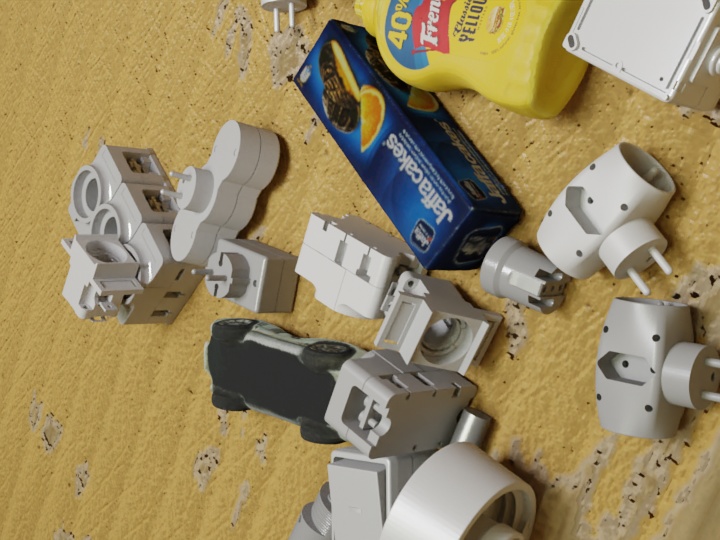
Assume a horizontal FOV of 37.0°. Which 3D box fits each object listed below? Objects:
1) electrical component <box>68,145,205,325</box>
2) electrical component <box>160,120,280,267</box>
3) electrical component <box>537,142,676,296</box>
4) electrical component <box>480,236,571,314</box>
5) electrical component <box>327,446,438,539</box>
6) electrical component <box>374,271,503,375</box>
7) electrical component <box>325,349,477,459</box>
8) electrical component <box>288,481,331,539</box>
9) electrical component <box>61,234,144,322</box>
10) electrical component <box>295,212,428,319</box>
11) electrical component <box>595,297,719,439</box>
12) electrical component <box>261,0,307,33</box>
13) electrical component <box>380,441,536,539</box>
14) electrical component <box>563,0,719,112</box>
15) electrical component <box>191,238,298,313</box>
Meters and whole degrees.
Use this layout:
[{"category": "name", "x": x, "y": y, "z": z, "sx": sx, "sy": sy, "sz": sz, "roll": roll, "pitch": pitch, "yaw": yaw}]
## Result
[{"category": "electrical component", "x": -0.211, "y": -0.033, "z": 1.001, "sx": 0.089, "sy": 0.062, "sz": 0.150, "roll": -52, "pitch": 56, "yaw": 32}, {"category": "electrical component", "x": -0.130, "y": -0.065, "z": 0.903, "sx": 0.138, "sy": 0.074, "sz": 0.052, "roll": -58, "pitch": 37, "yaw": 27}, {"category": "electrical component", "x": 0.156, "y": -0.021, "z": 0.641, "sx": 0.077, "sy": 0.043, "sz": 0.079, "roll": -51, "pitch": 56, "yaw": 32}, {"category": "electrical component", "x": 0.107, "y": 0.004, "z": 0.695, "sx": 0.046, "sy": 0.040, "sz": 0.040, "roll": 27, "pitch": 108, "yaw": 36}, {"category": "electrical component", "x": 0.016, "y": 0.175, "z": 0.769, "sx": 0.062, "sy": 0.061, "sz": 0.096, "roll": -2, "pitch": 88, "yaw": 45}, {"category": "electrical component", "x": 0.050, "y": 0.034, "z": 0.732, "sx": 0.042, "sy": 0.081, "sz": 0.063, "roll": -65, "pitch": 27, "yaw": 22}, {"category": "electrical component", "x": 0.026, "y": 0.090, "z": 0.739, "sx": 0.056, "sy": 0.089, "sz": 0.050, "roll": 34, "pitch": 113, "yaw": 40}, {"category": "electrical component", "x": -0.028, "y": 0.199, "z": 0.826, "sx": 0.043, "sy": 0.043, "sz": 0.081, "roll": 42, "pitch": 118, "yaw": 37}, {"category": "electrical component", "x": -0.230, "y": 0.007, "z": 0.944, "sx": 0.081, "sy": 0.042, "sz": 0.063, "roll": 45, "pitch": 122, "yaw": 37}, {"category": "electrical component", "x": 0.000, "y": 0.000, "z": 0.795, "sx": 0.089, "sy": 0.050, "sz": 0.055, "roll": 31, "pitch": 111, "yaw": 41}, {"category": "electrical component", "x": 0.179, "y": 0.058, "z": 0.617, "sx": 0.079, "sy": 0.043, "sz": 0.077, "roll": 9, "pitch": 96, "yaw": 45}, {"category": "electrical component", "x": -0.062, "y": -0.232, "z": 0.865, "sx": 0.077, "sy": 0.044, "sz": 0.079, "roll": -5, "pitch": 86, "yaw": 45}, {"category": "electrical component", "x": 0.069, "y": 0.171, "z": 0.686, "sx": 0.060, "sy": 0.108, "sz": 0.108, "roll": 26, "pitch": 108, "yaw": 36}, {"category": "electrical component", "x": 0.177, "y": -0.132, "z": 0.609, "sx": 0.096, "sy": 0.061, "sz": 0.061, "roll": 40, "pitch": 116, "yaw": 38}, {"category": "electrical component", "x": -0.100, "y": 0.004, "z": 0.878, "sx": 0.066, "sy": 0.077, "sz": 0.047, "roll": 21, "pitch": 104, "yaw": 44}]
